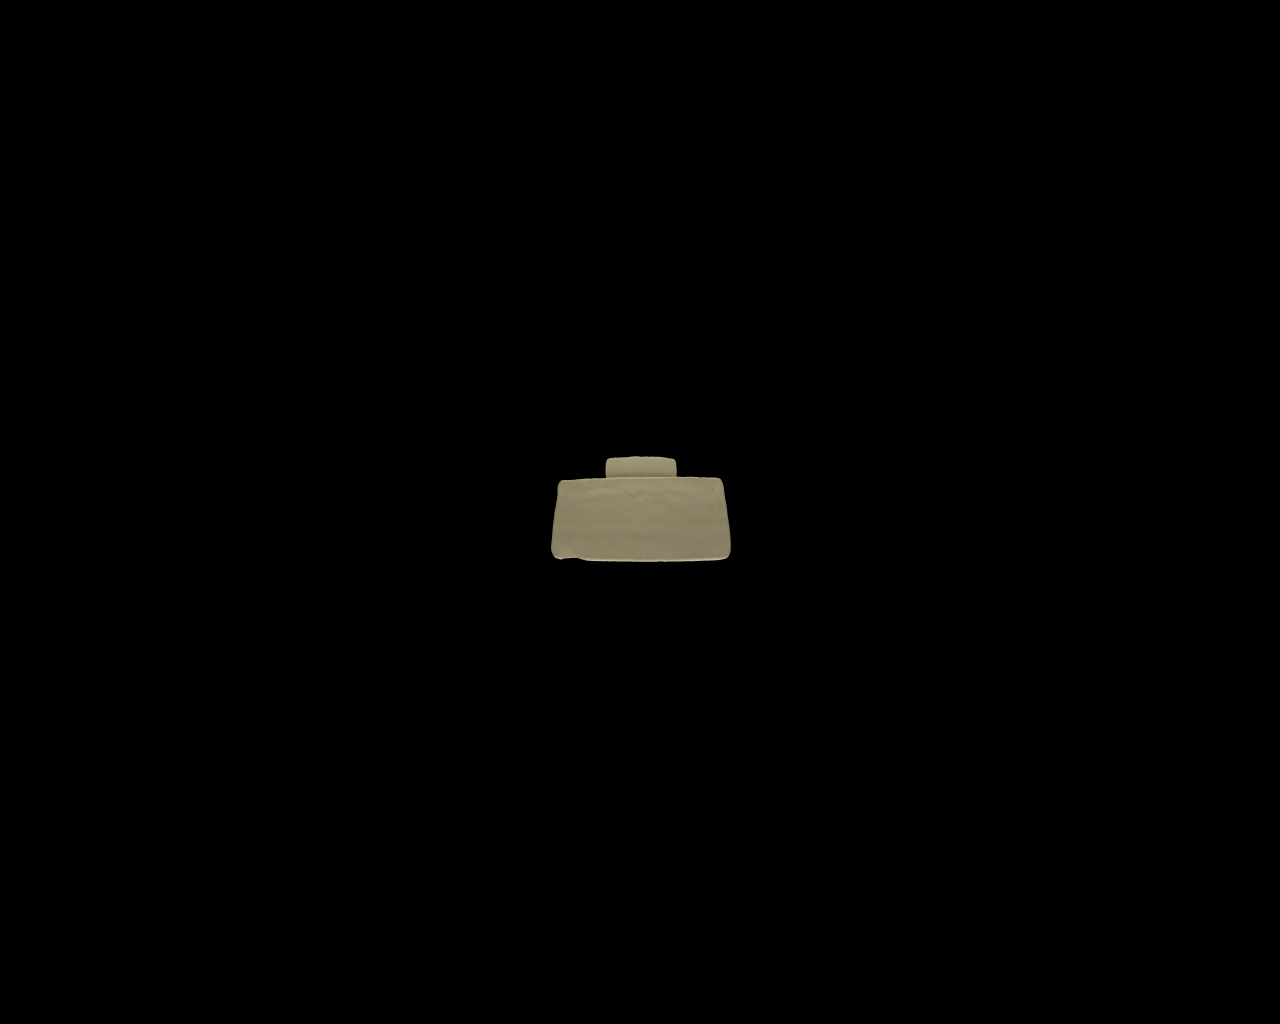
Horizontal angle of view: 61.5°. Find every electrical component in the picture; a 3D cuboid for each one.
[{"bbox_3d":[0.001,-0.003,0.650,0.108,0.060,0.108,0,0,0],"label":"electrical component"}]
